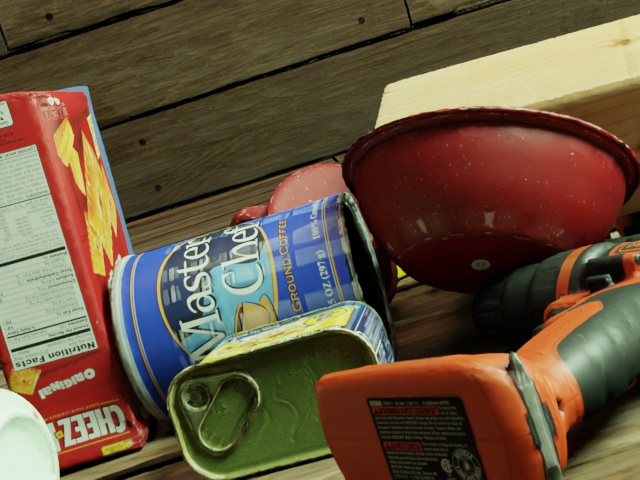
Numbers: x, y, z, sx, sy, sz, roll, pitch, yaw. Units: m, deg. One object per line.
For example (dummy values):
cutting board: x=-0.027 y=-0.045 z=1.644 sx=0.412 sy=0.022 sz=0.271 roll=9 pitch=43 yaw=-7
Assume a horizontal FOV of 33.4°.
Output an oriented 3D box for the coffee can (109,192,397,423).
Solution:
coffee can: x=-0.037 y=0.040 z=0.624 sx=0.140 sy=0.103 sz=0.102 roll=-16 pitch=7 yaw=10

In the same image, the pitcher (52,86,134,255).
pitcher: x=-0.248 y=-0.022 z=1.044 sx=0.149 sy=0.243 sz=0.145 roll=-21 pitch=8 yaw=-24

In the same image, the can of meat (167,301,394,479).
can of meat: x=-0.015 y=0.071 z=0.529 sx=0.102 sy=0.057 sz=0.084 roll=-16 pitch=6 yaw=10

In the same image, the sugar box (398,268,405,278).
sugar box: x=0.064 y=-0.021 z=0.879 sx=0.175 sy=0.093 sz=0.048 roll=-24 pitch=10 yaw=-39

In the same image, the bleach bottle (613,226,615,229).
bleach bottle: x=0.174 y=-0.048 z=0.775 sx=0.250 sy=0.102 sz=0.068 roll=-19 pitch=18 yaw=-7

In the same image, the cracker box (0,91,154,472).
cracker box: x=-0.159 y=0.015 z=0.664 sx=0.072 sy=0.214 sz=0.164 roll=-16 pitch=7 yaw=-1

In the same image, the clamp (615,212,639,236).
clamp: x=0.292 y=-0.058 z=0.699 sx=0.210 sy=0.036 sz=0.164 roll=-24 pitch=-12 yaw=-1

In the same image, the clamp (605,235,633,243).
clamp: x=0.226 y=-0.002 z=0.571 sx=0.120 sy=0.039 sz=0.172 roll=-26 pitch=11 yaw=-21

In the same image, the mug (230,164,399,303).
mug: x=-0.005 y=0.001 z=0.724 sx=0.117 sy=0.081 sz=0.093 roll=11 pitch=55 yaw=12

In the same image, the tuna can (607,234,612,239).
tuna can: x=0.145 y=0.010 z=0.684 sx=0.086 sy=0.034 sz=0.086 roll=-18 pitch=7 yaw=2

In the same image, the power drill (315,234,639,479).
power drill: x=0.091 y=0.046 z=0.455 sx=0.187 sy=0.057 sz=0.185 roll=-24 pitch=6 yaw=-37

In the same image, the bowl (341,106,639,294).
bowl: x=0.090 y=-0.010 z=0.575 sx=0.162 sy=0.055 sz=0.162 roll=5 pitch=-22 yaw=2

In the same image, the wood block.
wood block: x=0.147 y=-0.068 z=0.662 sx=0.206 sy=0.090 sz=0.090 roll=-13 pitch=30 yaw=20
